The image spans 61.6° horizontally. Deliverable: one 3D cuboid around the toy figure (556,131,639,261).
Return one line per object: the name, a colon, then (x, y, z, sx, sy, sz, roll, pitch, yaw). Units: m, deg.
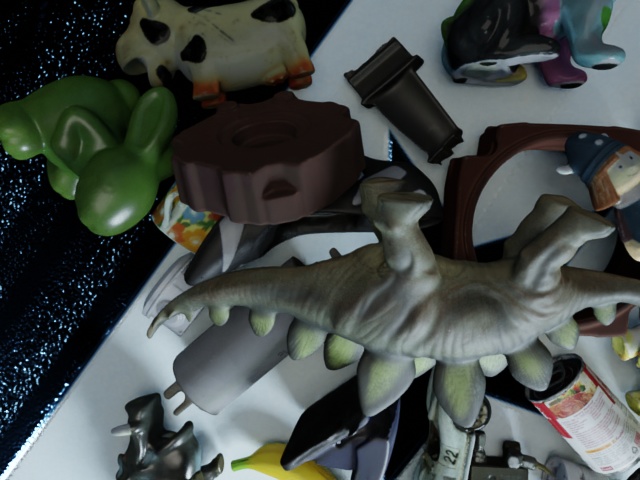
toy figure: (0.271, -0.034, 0.457, 0.064, 0.058, 0.154, -38, 88, -34)

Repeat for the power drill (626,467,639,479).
power drill: (0.353, 0.369, 0.543, 0.207, 0.086, 0.232, 34, 96, -2)

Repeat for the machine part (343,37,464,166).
machine part: (0.092, -0.140, 0.552, 0.084, 0.039, 0.139, -35, 79, 0)

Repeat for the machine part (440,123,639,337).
machine part: (0.227, -0.011, 0.530, 0.201, 0.087, 0.201, 4, 95, 3)

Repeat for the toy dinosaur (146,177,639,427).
toy dinosaur: (0.071, 0.050, 0.460, 0.472, 0.105, 0.198, 6, 103, 11)

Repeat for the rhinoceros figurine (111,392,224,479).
rhinoceros figurine: (-0.165, 0.260, 0.581, 0.112, 0.073, 0.190, -8, 94, 15)

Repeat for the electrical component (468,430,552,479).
electrical component: (0.194, 0.258, 0.564, 0.078, 0.045, 0.102, 8, 93, 2)

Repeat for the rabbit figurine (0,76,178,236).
rabbit figurine: (-0.201, -0.076, 0.526, 0.159, 0.121, 0.170, -29, 58, -12)

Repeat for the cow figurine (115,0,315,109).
cow figurine: (-0.111, -0.202, 0.543, 0.195, 0.085, 0.127, -11, 90, 1)

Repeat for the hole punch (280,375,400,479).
hole punch: (0.038, 0.198, 0.534, 0.116, 0.142, 0.092, -42, 88, 18)

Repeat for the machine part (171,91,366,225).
machine part: (-0.048, -0.081, 0.497, 0.179, 0.179, 0.055, -5, 125, 4)

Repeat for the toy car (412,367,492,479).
toy car: (0.130, 0.219, 0.553, 0.056, 0.073, 0.201, 10, 93, 0)

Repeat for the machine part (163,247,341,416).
machine part: (-0.066, 0.099, 0.559, 0.243, 0.079, 0.079, -40, 90, 4)

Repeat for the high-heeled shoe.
high-heeled shoe: (-0.001, -0.002, 0.533, 0.249, 0.086, 0.145, -42, 72, -12)

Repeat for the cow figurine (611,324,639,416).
cow figurine: (0.361, 0.150, 0.529, 0.098, 0.068, 0.167, -25, 110, 1)

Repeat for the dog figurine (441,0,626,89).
dog figurine: (0.217, -0.261, 0.511, 0.192, 0.108, 0.219, 5, 89, 7)
